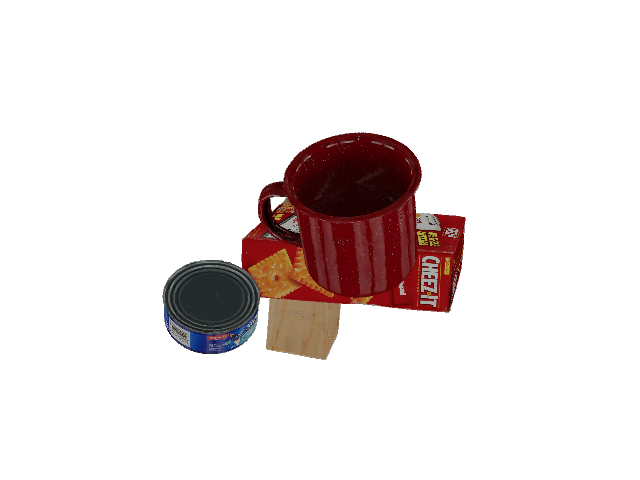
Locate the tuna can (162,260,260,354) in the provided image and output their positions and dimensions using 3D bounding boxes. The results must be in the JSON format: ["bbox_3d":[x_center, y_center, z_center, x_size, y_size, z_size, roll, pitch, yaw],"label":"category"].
[{"bbox_3d":[-0.097,0.059,0.952,0.086,0.086,0.034,0,-44,-7],"label":"tuna can"}]

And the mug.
[{"bbox_3d":[0.013,-0.015,0.743,0.117,0.081,0.093,2,44,11],"label":"mug"}]

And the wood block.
[{"bbox_3d":[-0.017,0.048,1.486,0.090,0.206,0.090,9,22,9],"label":"wood block"}]

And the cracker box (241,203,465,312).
[{"bbox_3d":[0.039,0.017,1.128,0.214,0.072,0.164,5,15,11],"label":"cracker box"}]
